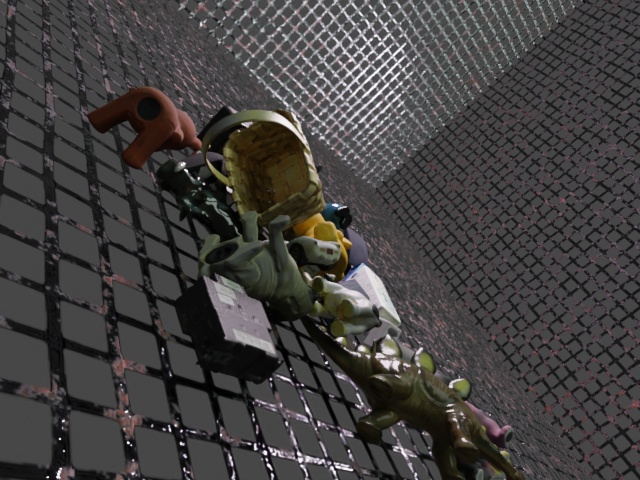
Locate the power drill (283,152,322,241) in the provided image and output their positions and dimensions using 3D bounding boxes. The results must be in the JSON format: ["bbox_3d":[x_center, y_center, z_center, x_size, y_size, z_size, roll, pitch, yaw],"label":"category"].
[{"bbox_3d":[-0.062,-0.097,1.201,0.231,0.086,0.207,38,54,-60],"label":"power drill"}]

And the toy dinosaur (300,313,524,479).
[{"bbox_3d":[0.127,0.242,0.870,0.472,0.105,0.198,34,22,13],"label":"toy dinosaur"}]

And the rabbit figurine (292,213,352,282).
[{"bbox_3d":[-0.002,-0.003,1.104,0.162,0.122,0.173,30,23,-44],"label":"rabbit figurine"}]

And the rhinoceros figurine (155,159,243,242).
[{"bbox_3d":[-0.191,-0.052,0.884,0.190,0.073,0.112,47,23,-9],"label":"rhinoceros figurine"}]

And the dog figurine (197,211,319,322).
[{"bbox_3d":[-0.091,0.074,0.811,0.121,0.172,0.190,20,-44,50],"label":"dog figurine"}]

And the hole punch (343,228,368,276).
[{"bbox_3d":[0.083,0.039,1.466,0.142,0.092,0.116,37,20,-53],"label":"hole punch"}]

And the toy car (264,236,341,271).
[{"bbox_3d":[-0.045,0.024,0.942,0.073,0.056,0.202,11,-8,-36],"label":"toy car"}]

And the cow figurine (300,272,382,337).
[{"bbox_3d":[0.028,0.101,0.920,0.098,0.068,0.168,6,19,-42],"label":"cow figurine"}]

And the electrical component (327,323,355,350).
[{"bbox_3d":[0.042,0.196,0.999,0.063,0.021,0.094,37,16,-40],"label":"electrical component"}]

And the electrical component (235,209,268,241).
[{"bbox_3d":[-0.134,-0.023,1.034,0.102,0.045,0.078,53,-2,16],"label":"electrical component"}]

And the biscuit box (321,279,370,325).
[{"bbox_3d":[0.048,0.129,1.136,0.063,0.059,0.202,50,13,13],"label":"biscuit box"}]

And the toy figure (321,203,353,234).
[{"bbox_3d":[0.006,-0.052,1.332,0.089,0.180,0.082,3,86,-45],"label":"toy figure"}]

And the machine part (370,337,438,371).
[{"bbox_3d":[0.174,0.263,1.112,0.243,0.079,0.079,36,17,-43],"label":"machine part"}]

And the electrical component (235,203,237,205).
[{"bbox_3d":[-0.155,-0.097,1.177,0.075,0.048,0.119,50,14,8],"label":"electrical component"}]

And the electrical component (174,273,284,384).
[{"bbox_3d":[-0.116,0.105,0.671,0.114,0.058,0.134,37,16,-46],"label":"electrical component"}]

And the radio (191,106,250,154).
[{"bbox_3d":[-0.173,-0.194,1.215,0.073,0.131,0.229,55,14,28],"label":"radio"}]

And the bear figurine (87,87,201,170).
[{"bbox_3d":[-0.286,-0.186,0.923,0.120,0.132,0.196,49,-6,-1],"label":"bear figurine"}]

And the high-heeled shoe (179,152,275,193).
[{"bbox_3d":[-0.172,-0.093,1.005,0.086,0.249,0.145,21,-56,48],"label":"high-heeled shoe"}]

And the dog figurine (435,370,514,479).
[{"bbox_3d":[0.236,0.350,0.994,0.108,0.191,0.219,-13,25,-35],"label":"dog figurine"}]
